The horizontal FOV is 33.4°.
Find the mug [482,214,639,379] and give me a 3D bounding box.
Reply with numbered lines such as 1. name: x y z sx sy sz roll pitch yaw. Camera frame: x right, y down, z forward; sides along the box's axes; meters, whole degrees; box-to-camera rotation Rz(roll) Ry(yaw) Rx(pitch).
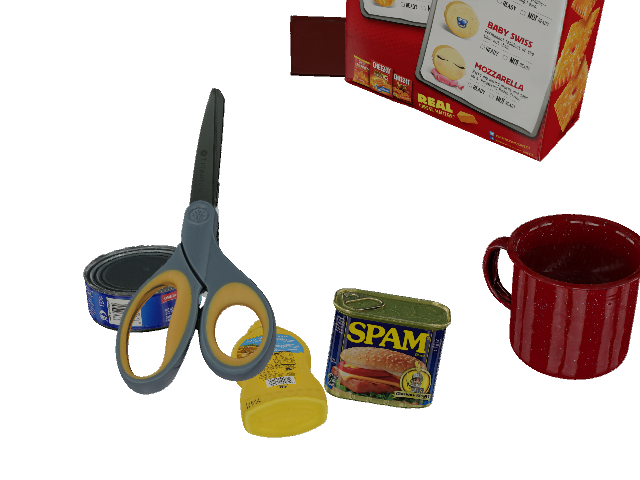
1. mug: 0.161 0.036 0.729 0.117 0.081 0.093 21 39 33

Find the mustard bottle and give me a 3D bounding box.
1. mustard bottle: -0.057 0.152 1.260 0.096 0.058 0.192 -8 30 -9

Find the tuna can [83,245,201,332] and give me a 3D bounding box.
1. tuna can: -0.132 0.035 0.796 0.086 0.034 0.086 -2 23 1

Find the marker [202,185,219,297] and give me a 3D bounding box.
1. marker: -0.106 -0.003 1.018 0.020 0.121 0.020 2 23 -1

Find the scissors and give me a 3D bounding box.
1. scissors: -0.053 -0.001 0.608 0.096 0.201 0.016 13 -28 14

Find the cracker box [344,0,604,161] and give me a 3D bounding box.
1. cracker box: 0.101 -0.178 0.699 0.164 0.214 0.072 27 50 25

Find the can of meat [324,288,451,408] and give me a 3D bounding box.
1. can of meat: 0.056 0.095 0.932 0.102 0.084 0.057 9 18 2

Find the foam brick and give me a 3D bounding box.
1. foam brick: 0.010 -0.177 0.975 0.078 0.051 0.053 2 16 -1
